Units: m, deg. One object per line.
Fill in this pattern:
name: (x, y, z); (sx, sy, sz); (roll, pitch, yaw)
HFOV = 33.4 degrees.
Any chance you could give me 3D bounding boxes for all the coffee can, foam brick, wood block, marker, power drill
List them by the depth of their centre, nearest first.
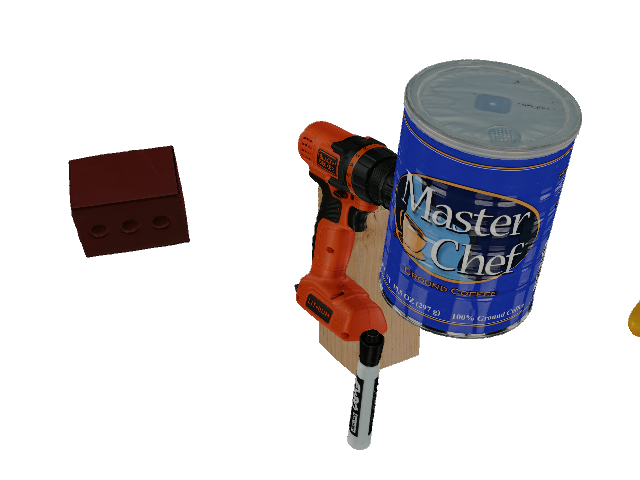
coffee can: (0.094, -0.025, 0.656); (0.103, 0.140, 0.103); (3, 37, -3)
foam brick: (-0.137, -0.028, 0.764); (0.078, 0.051, 0.053); (-9, -38, -4)
marker: (0.035, 0.116, 0.826); (0.020, 0.121, 0.020); (3, 38, -3)
power drill: (0.035, -0.004, 1.001); (0.057, 0.188, 0.185); (-7, 25, -30)
wood block: (0.056, 0.037, 1.213); (0.090, 0.206, 0.090); (-16, 32, -27)

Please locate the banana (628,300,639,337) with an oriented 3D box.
banana: (0.295, 0.031, 0.702); (0.198, 0.037, 0.069); (-2, 33, 1)
